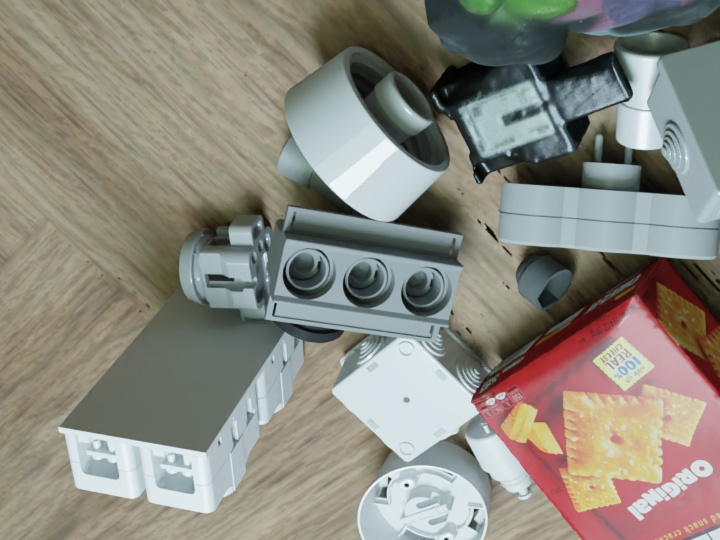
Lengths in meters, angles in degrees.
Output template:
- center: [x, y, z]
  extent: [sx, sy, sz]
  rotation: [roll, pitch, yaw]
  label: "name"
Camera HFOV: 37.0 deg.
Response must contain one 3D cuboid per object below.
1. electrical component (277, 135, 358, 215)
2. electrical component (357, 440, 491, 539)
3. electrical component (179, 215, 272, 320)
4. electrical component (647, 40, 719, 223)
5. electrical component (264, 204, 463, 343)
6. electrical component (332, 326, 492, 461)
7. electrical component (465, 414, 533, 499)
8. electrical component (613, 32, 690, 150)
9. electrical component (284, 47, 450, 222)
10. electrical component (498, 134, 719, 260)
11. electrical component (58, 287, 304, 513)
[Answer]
- center: [-0.024, -0.070, 0.745]
  extent: [0.065, 0.044, 0.044]
  rotation: [29, 124, 7]
  label: "electrical component"
- center: [0.054, 0.185, 0.850]
  extent: [0.099, 0.064, 0.099]
  rotation: [9, 121, 14]
  label: "electrical component"
- center: [-0.098, -0.002, 0.799]
  extent: [0.057, 0.058, 0.078]
  rotation: [1, 119, 15]
  label: "electrical component"
- center: [0.216, -0.081, 0.596]
  extent: [0.100, 0.099, 0.048]
  rotation: [-15, 160, -4]
  label: "electrical component"
- center: [0.000, 0.000, 0.736]
  extent: [0.121, 0.063, 0.078]
  rotation: [9, 106, -15]
  label: "electrical component"
- center: [0.039, 0.085, 0.806]
  extent: [0.100, 0.048, 0.100]
  rotation: [44, 119, -10]
  label: "electrical component"
- center: [0.111, 0.141, 0.820]
  extent: [0.040, 0.040, 0.078]
  rotation: [-18, 112, 27]
  label: "electrical component"
- center: [0.175, -0.106, 0.653]
  extent: [0.044, 0.044, 0.065]
  rotation: [6, 123, 16]
  label: "electrical component"
- center: [0.012, -0.092, 0.682]
  extent: [0.060, 0.108, 0.108]
  rotation: [-37, 102, 26]
  label: "electrical component"
- center: [0.159, -0.050, 0.687]
  extent: [0.138, 0.052, 0.073]
  rotation: [6, 96, 16]
  label: "electrical component"
- center: [-0.120, 0.090, 0.782]
  extent: [0.105, 0.186, 0.060]
  rotation: [7, 121, 15]
  label: "electrical component"
